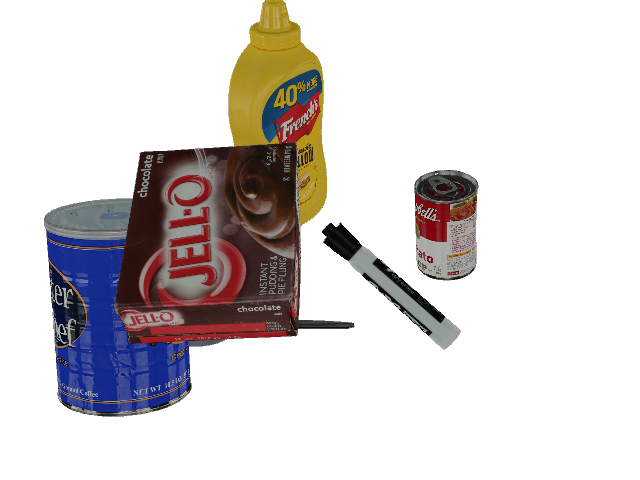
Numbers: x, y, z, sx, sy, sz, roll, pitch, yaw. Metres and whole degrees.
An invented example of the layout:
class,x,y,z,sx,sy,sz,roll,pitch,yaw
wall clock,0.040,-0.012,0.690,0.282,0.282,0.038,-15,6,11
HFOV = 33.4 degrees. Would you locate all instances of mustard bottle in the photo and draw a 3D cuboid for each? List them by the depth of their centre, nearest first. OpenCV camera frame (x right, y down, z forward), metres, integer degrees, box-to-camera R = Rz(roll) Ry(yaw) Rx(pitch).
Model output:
class,x,y,z,sx,sy,sz,roll,pitch,yaw
mustard bottle,-0.035,-0.105,0.887,0.058,0.192,0.096,21,36,34

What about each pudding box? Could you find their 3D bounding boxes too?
class,x,y,z,sx,sy,sz,roll,pitch,yaw
pudding box,-0.056,0.000,0.569,0.090,0.113,0.039,-3,-43,4

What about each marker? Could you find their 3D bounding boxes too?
class,x,y,z,sx,sy,sz,roll,pitch,yaw
marker,0.049,0.031,0.758,0.121,0.020,0.020,42,1,1

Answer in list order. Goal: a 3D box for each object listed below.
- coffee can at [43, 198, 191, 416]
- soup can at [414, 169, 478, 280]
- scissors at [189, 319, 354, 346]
class,x,y,z,sx,sy,sz,roll,pitch,yaw
coffee can,-0.151,0.047,0.803,0.103,0.140,0.103,0,15,0
soup can,0.137,-0.016,1.161,0.068,0.102,0.068,-3,33,2
scissors,-0.071,0.092,1.096,0.202,0.016,0.096,6,18,9
